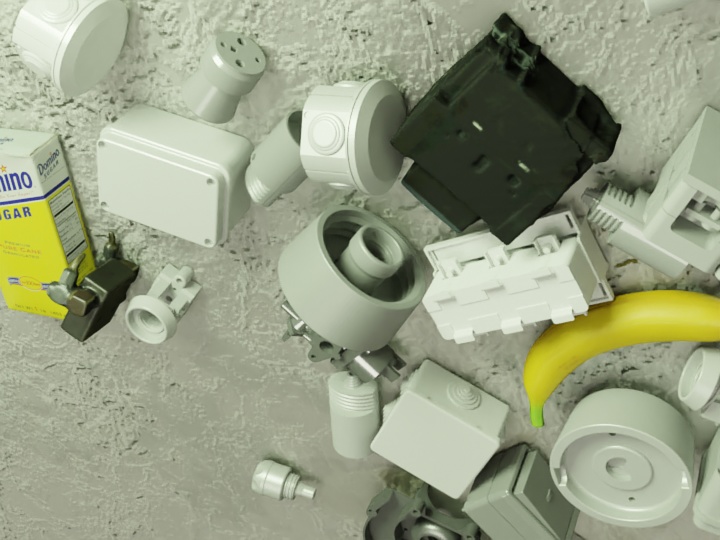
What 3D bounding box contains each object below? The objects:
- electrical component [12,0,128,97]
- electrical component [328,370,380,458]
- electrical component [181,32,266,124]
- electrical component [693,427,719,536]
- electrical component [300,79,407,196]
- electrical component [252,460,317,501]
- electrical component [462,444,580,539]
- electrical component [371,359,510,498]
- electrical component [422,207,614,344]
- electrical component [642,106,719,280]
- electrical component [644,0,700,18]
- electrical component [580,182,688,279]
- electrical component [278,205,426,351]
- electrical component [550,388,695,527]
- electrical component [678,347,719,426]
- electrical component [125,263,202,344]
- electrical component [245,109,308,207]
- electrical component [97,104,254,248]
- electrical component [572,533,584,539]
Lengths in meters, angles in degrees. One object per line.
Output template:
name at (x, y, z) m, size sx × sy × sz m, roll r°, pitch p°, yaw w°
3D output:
electrical component at (-0.213, -0.174, 0.797) m, size 0.051 × 0.080 × 0.080 m, roll 31°, pitch 132°, yaw 8°
electrical component at (-0.005, 0.121, 0.942) m, size 0.043 × 0.043 × 0.081 m, roll 11°, pitch 128°, yaw 19°
electrical component at (-0.100, -0.141, 0.789) m, size 0.045 × 0.045 × 0.055 m, roll 39°, pitch 131°, yaw -6°
electrical component at (0.312, 0.167, 0.799) m, size 0.113 × 0.078 × 0.057 m, roll 20°, pitch 128°, yaw 12°
electrical component at (-0.003, -0.094, 0.754) m, size 0.051 × 0.080 × 0.080 m, roll 8°, pitch 128°, yaw 28°
electrical component at (-0.073, 0.209, 1.049) m, size 0.061 × 0.035 × 0.035 m, roll 16°, pitch 130°, yaw 11°
electrical component at (0.147, 0.205, 0.920) m, size 0.096 × 0.061 × 0.061 m, roll 46°, pitch 131°, yaw -12°
electrical component at (0.069, 0.134, 0.912) m, size 0.100 × 0.048 × 0.099 m, roll 30°, pitch 132°, yaw 3°
electrical component at (0.111, 0.009, 0.787) m, size 0.121 × 0.063 × 0.078 m, roll -15°, pitch 117°, yaw 34°
electrical component at (0.260, -0.023, 0.671) m, size 0.150 × 0.089 × 0.061 m, roll 30°, pitch 132°, yaw 3°
electrical component at (0.198, -0.174, 0.621) m, size 0.065 × 0.044 × 0.044 m, roll -6°, pitch 122°, yaw 24°
electrical component at (0.188, -0.033, 0.731) m, size 0.081 × 0.043 × 0.043 m, roll 30°, pitch 132°, yaw 3°
electrical component at (0.000, 0.000, 0.809) m, size 0.108 × 0.108 × 0.060 m, roll 39°, pitch 126°, yaw -5°
electrical component at (0.209, 0.141, 0.841) m, size 0.108 × 0.060 × 0.108 m, roll 13°, pitch 129°, yaw 17°
electrical component at (0.266, 0.085, 0.781) m, size 0.055 × 0.048 × 0.066 m, roll 21°, pitch 132°, yaw 0°
electrical component at (-0.175, 0.033, 0.951) m, size 0.048 × 0.055 × 0.066 m, roll 36°, pitch 132°, yaw -3°
electrical component at (-0.059, -0.081, 0.815) m, size 0.043 × 0.043 × 0.081 m, roll 43°, pitch 132°, yaw -9°
electrical component at (-0.148, -0.074, 0.855) m, size 0.113 × 0.057 × 0.078 m, roll 19°, pitch 131°, yaw 12°
electrical component at (0.162, 0.287, 0.975) m, size 0.108 × 0.060 × 0.108 m, roll 14°, pitch 130°, yaw 17°
